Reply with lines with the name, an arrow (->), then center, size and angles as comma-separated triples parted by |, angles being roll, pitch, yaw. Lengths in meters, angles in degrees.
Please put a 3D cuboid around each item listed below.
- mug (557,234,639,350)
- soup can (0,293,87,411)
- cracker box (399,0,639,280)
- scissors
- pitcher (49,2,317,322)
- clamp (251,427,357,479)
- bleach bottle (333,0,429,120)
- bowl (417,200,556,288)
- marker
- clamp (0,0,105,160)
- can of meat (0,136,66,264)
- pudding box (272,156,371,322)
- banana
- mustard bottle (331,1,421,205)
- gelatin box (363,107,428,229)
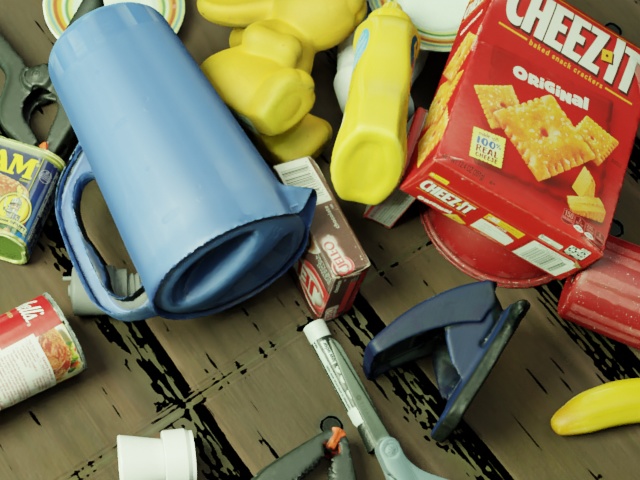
mug -> 0.256, 0.037, 0.910 | 0.081, 0.093, 0.117 | 22, 30, 8
soup can -> -0.236, 0.093, 0.802 | 0.102, 0.068, 0.068 | -28, 70, -22
cracker box -> 0.178, -0.100, 0.888 | 0.164, 0.072, 0.213 | 29, 63, -12
scissors -> 0.072, 0.167, 0.826 | 0.096, 0.016, 0.202 | -7, 74, -20
pitcher -> -0.129, -0.062, 0.840 | 0.148, 0.145, 0.243 | -12, 60, -39
clamp -> -0.018, 0.238, 0.780 | 0.164, 0.036, 0.209 | 30, 61, 6
bleach bottle -> 0.069, -0.198, 1.012 | 0.102, 0.068, 0.251 | 10, 64, -6
bowl -> 0.171, -0.040, 0.949 | 0.162, 0.055, 0.162 | 4, 62, -8
marker -> 0.022, 0.119, 0.859 | 0.020, 0.020, 0.121 | -21, 68, -19
clamp -> -0.235, -0.144, 0.936 | 0.120, 0.039, 0.171 | -19, 73, 4
can of meat -> -0.270, -0.036, 0.872 | 0.102, 0.057, 0.084 | 17, 64, 1
pudding box -> -0.006, 0.001, 0.877 | 0.039, 0.090, 0.113 | -18, 66, -20
banana -> 0.289, 0.147, 0.879 | 0.197, 0.037, 0.069 | 14, 60, -2
mustard bottle -> 0.050, -0.129, 0.886 | 0.058, 0.096, 0.191 | 10, 54, 0
gelatin box -> 0.074, -0.060, 0.923 | 0.030, 0.089, 0.073 | 23, 61, -7
